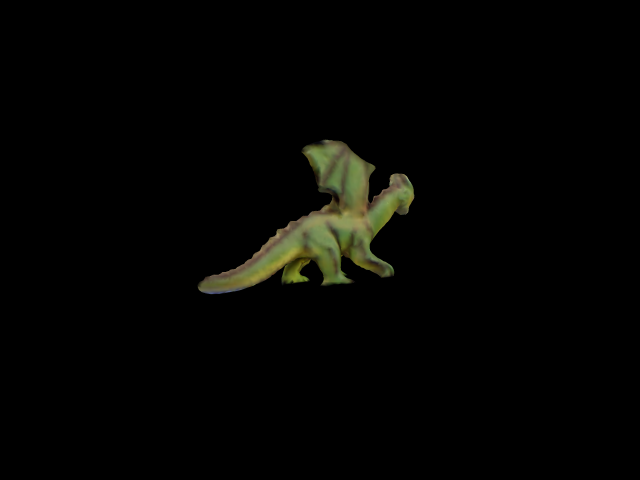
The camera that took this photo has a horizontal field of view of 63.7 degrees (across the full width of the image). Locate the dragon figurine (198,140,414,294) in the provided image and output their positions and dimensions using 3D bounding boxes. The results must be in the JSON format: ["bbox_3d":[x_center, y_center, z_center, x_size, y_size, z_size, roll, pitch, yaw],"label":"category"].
[{"bbox_3d":[0.003,-0.043,0.850,0.411,0.242,0.122,-3,5,-31],"label":"dragon figurine"}]
